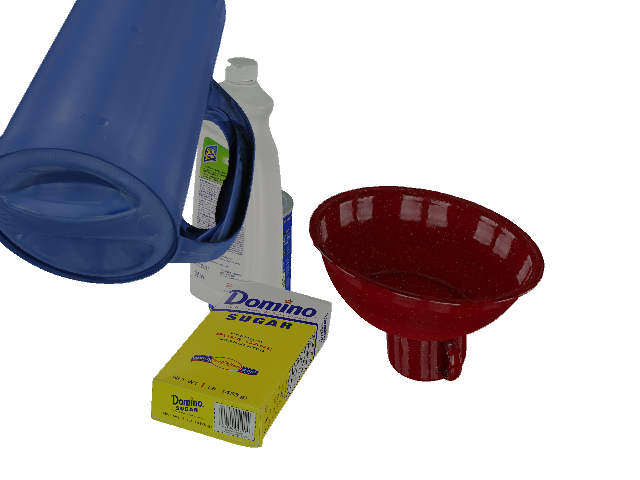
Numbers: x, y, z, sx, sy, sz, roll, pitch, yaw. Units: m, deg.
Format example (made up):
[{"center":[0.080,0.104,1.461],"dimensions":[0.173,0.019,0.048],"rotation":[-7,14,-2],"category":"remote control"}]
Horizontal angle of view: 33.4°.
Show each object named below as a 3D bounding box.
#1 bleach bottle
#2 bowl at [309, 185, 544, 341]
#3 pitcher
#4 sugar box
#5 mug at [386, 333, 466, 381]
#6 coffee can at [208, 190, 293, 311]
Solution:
[{"center":[-0.078,-0.054,1.065],"dimensions":[0.103,0.251,0.068],"rotation":[17,26,27],"category":"bleach bottle"},{"center":[0.069,0.022,0.737],"dimensions":[0.162,0.055,0.162],"rotation":[7,29,-4],"category":"bowl"},{"center":[-0.131,-0.095,0.757],"dimensions":[0.145,0.242,0.149],"rotation":[-10,-43,23],"category":"pitcher"},{"center":[-0.061,0.096,0.887],"dimensions":[0.093,0.048,0.176],"rotation":[14,31,13],"category":"sugar box"},{"center":[0.112,0.095,1.077],"dimensions":[0.093,0.081,0.117],"rotation":[-18,38,-16],"category":"mug"},{"center":[-0.085,0.016,1.281],"dimensions":[0.103,0.140,0.103],"rotation":[1,26,-1],"category":"coffee can"}]
